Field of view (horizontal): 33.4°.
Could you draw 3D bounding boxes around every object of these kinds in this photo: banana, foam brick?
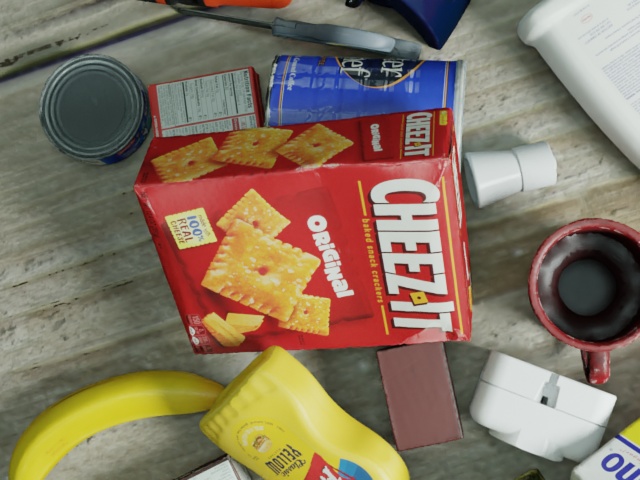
[{"bbox_3d":[-0.171,0.145,0.837,0.198,0.037,0.069,-32,99,4],"label":"banana"},{"bbox_3d":[0.075,0.114,0.799,0.051,0.053,0.078,-12,84,5],"label":"foam brick"}]

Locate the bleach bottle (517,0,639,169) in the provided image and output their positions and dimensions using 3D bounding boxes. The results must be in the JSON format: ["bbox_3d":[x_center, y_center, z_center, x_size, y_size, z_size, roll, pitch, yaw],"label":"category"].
[{"bbox_3d":[0.259,-0.087,0.791,0.102,0.068,0.251,-34,84,3],"label":"bleach bottle"}]

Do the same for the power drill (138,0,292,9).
[{"bbox_3d":[-0.102,-0.279,0.853,0.184,0.057,0.187,6,89,4],"label":"power drill"}]

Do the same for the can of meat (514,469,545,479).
[{"bbox_3d":[0.158,0.218,0.757,0.057,0.102,0.084,-34,84,2],"label":"can of meat"}]

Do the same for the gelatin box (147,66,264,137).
[{"bbox_3d":[-0.088,-0.093,0.848,0.089,0.030,0.073,-9,83,6],"label":"gelatin box"}]

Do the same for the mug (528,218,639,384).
[{"bbox_3d":[0.197,0.046,0.776,0.093,0.081,0.117,-7,85,6],"label":"mug"}]

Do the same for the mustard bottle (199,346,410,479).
[{"bbox_3d":[0.008,0.169,0.786,0.191,0.058,0.096,42,126,-3],"label":"mustard bottle"}]

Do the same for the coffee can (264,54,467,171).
[{"bbox_3d":[0.036,-0.085,0.795,0.140,0.102,0.103,3,86,7],"label":"coffee can"}]

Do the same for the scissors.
[{"bbox_3d":[-0.022,-0.162,0.818,0.202,0.096,0.016,11,98,4],"label":"scissors"}]

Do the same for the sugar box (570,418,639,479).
[{"bbox_3d":[0.271,0.150,0.745,0.176,0.048,0.093,-33,59,-14],"label":"sugar box"}]

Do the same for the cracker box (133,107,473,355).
[{"bbox_3d":[-0.005,0.001,0.757,0.214,0.072,0.164,-4,128,11],"label":"cracker box"}]

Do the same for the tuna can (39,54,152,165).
[{"bbox_3d":[-0.179,-0.104,0.857,0.086,0.033,0.086,-1,85,7],"label":"tuna can"}]

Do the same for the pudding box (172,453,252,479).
[{"bbox_3d":[-0.081,0.231,0.816,0.090,0.039,0.113,-26,85,3],"label":"pudding box"}]
